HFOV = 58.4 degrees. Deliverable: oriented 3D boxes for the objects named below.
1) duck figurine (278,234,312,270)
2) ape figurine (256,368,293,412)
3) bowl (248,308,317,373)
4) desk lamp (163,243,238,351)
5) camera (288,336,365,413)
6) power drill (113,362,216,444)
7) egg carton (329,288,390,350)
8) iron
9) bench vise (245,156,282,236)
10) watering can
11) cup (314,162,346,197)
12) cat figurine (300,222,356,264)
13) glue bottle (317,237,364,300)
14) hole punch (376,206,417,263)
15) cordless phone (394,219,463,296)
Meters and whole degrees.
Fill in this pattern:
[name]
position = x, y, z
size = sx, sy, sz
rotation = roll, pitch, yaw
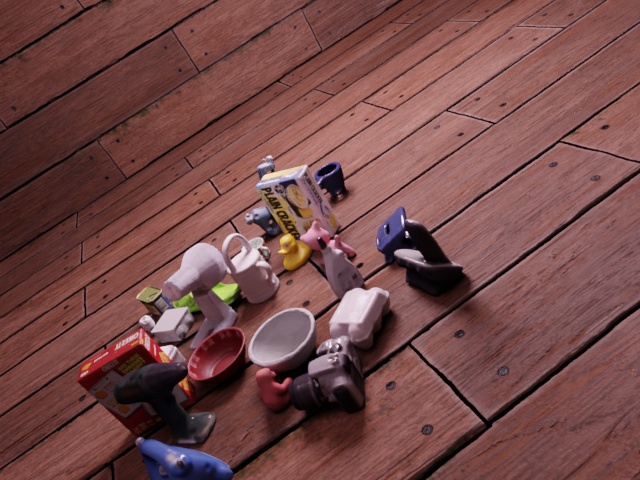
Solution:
[duck figurine]
position = -0.075, 0.021, 1.595
size = 0.077, 0.086, 0.105
rotation = 5, 45, 47
[ape figurine]
position = -0.098, 0.300, 1.177
size = 0.077, 0.092, 0.076
rotation = -5, 39, 39
[bowl]
position = -0.071, 0.235, 1.270
size = 0.167, 0.075, 0.167
rotation = -23, 30, 15
[desk lamp]
position = -0.307, 0.143, 1.491
size = 0.117, 0.214, 0.203
rotation = -13, 34, 30
[camera]
position = 0.006, 0.267, 1.121
size = 0.136, 0.101, 0.143
rotation = -23, 30, 14
[power drill]
position = -0.315, 0.337, 1.203
size = 0.229, 0.209, 0.076
rotation = -13, 34, 29
[egg carton]
position = 0.086, 0.166, 1.234
size = 0.107, 0.069, 0.150
rotation = -6, 38, 38
[iron]
position = -0.291, 0.431, 1.103
size = 0.257, 0.142, 0.119
rotation = 1, 43, 44
[bench vise]
position = -0.147, -0.134, 1.764
size = 0.208, 0.220, 0.121
rotation = -46, 32, -24
[watering can]
position = -0.203, 0.071, 1.526
size = 0.172, 0.194, 0.101
rotation = -18, 32, 23
[cup]
position = 0.035, -0.174, 1.785
size = 0.091, 0.095, 0.118
rotation = -4, 39, 40
[cat figurine]
position = 0.014, 0.005, 1.502
size = 0.127, 0.118, 0.067
rotation = 5, 45, 47
[glue bottle]
position = 0.038, 0.059, 1.339
size = 0.078, 0.173, 0.037
rotation = -42, 31, -18
[hole punch]
position = 0.182, -0.014, 1.402
size = 0.101, 0.091, 0.108
rotation = -23, 30, 15
[cordless phone]
position = 0.212, 0.016, 1.229
size = 0.094, 0.185, 0.147
rotation = -43, 31, -19
